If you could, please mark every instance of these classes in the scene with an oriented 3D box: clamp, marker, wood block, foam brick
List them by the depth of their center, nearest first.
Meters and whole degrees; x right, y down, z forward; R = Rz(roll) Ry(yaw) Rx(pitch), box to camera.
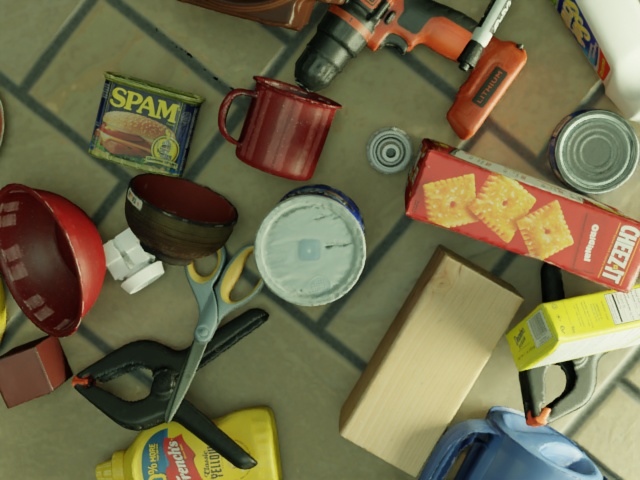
[{"bbox_3d":[0.164,-0.213,1.009,0.020,0.020,0.121,30,86,-1],"label":"marker"},{"bbox_3d":[0.258,0.113,1.066,0.120,0.039,0.171,20,74,2],"label":"clamp"},{"bbox_3d":[0.108,0.118,1.072,0.091,0.090,0.206,29,97,-1],"label":"wood block"},{"bbox_3d":[-0.296,0.134,1.100,0.053,0.078,0.051,-20,94,5],"label":"foam brick"},{"bbox_3d":[-0.150,0.141,1.102,0.210,0.036,0.164,6,71,13],"label":"clamp"}]

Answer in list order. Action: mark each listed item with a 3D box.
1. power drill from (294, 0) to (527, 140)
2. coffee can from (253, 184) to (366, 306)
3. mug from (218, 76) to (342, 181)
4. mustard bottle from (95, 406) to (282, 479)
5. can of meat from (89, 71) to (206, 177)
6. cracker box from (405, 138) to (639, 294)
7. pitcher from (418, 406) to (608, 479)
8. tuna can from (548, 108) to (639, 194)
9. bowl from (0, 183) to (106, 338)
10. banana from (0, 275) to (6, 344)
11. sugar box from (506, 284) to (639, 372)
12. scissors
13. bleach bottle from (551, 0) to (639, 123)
[{"bbox_3d":[0.091,-0.182,1.045,0.187,0.057,0.184,37,93,-3],"label":"power drill"},{"bbox_3d":[-0.007,0.001,1.037,0.103,0.140,0.103,0,97,3],"label":"coffee can"},{"bbox_3d":[-0.045,-0.111,1.046,0.117,0.093,0.081,13,104,-27],"label":"mug"},{"bbox_3d":[-0.139,0.232,1.114,0.191,0.058,0.096,-8,88,4],"label":"mustard bottle"},{"bbox_3d":[-0.176,-0.116,1.074,0.102,0.057,0.084,16,100,1],"label":"can of meat"},{"bbox_3d":[0.187,-0.026,1.012,0.213,0.164,0.072,20,99,0],"label":"cracker box"},{"bbox_3d":[0.164,0.296,1.074,0.149,0.144,0.243,33,101,22],"label":"pitcher"},{"bbox_3d":[0.273,-0.089,1.065,0.086,0.033,0.086,0,97,3],"label":"tuna can"},{"bbox_3d":[-0.264,0.014,1.071,0.162,0.055,0.162,22,123,39],"label":"bowl"},{"bbox_3d":[-0.368,0.021,1.111,0.070,0.037,0.198,-24,94,42],"label":"banana"},{"bbox_3d":[0.276,0.077,1.012,0.176,0.093,0.048,-12,70,-18],"label":"sugar box"},{"bbox_3d":[-0.130,0.078,1.088,0.096,0.016,0.201,36,79,8],"label":"scissors"},{"bbox_3d":[0.272,-0.209,1.015,0.068,0.102,0.251,-31,94,-1],"label":"bleach bottle"}]
